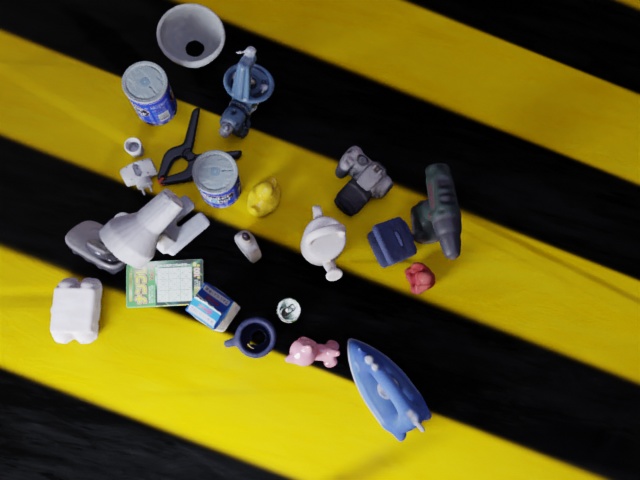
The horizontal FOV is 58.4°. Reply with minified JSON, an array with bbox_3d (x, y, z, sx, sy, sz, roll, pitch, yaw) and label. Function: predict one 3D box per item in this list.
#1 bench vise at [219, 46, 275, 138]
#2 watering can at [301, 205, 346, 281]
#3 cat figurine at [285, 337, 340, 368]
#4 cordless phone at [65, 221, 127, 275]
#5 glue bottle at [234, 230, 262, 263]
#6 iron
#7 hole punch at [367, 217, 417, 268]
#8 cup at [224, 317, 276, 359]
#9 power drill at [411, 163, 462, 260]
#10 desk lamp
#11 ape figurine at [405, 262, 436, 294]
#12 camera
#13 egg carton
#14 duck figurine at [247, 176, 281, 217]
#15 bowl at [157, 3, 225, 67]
[{"bbox_3d":[-0.172,-0.344,1.348,0.121,0.219,0.207,7,79,-3],"label":"bench vise"},{"bbox_3d":[0.014,0.004,1.316,0.101,0.194,0.173,-35,84,-10],"label":"watering can"},{"bbox_3d":[-0.015,0.256,1.307,0.128,0.117,0.067,5,79,-4],"label":"cat figurine"},{"bbox_3d":[-0.501,0.006,1.274,0.147,0.185,0.094,26,79,0],"label":"cordless phone"},{"bbox_3d":[-0.166,0.006,1.310,0.037,0.173,0.078,-36,85,-10],"label":"glue bottle"},{"bbox_3d":[0.149,0.330,1.297,0.119,0.141,0.258,-37,85,-10],"label":"iron"},{"bbox_3d":[0.178,0.001,1.384,0.101,0.091,0.108,-24,83,-9],"label":"hole punch"},{"bbox_3d":[-0.158,0.227,1.312,0.118,0.095,0.092,-13,81,-7],"label":"cup"},{"bbox_3d":[0.275,-0.054,1.342,0.075,0.208,0.230,-4,80,-5],"label":"power drill"},{"bbox_3d":[-0.365,-0.031,1.279,0.203,0.213,0.118,-42,86,-10],"label":"desk lamp"},{"bbox_3d":[0.244,0.092,1.373,0.076,0.092,0.078,19,79,-1],"label":"ape figurine"},{"bbox_3d":[0.088,-0.138,1.395,0.143,0.100,0.137,42,79,3],"label":"camera"},{"bbox_3d":[-0.552,0.160,1.302,0.107,0.069,0.150,1,80,-5],"label":"egg carton"},{"bbox_3d":[-0.135,-0.108,1.378,0.077,0.086,0.105,33,79,2],"label":"duck figurine"},{"bbox_3d":[-0.319,-0.500,1.437,0.167,0.074,0.167,1,80,-5],"label":"bowl"}]
